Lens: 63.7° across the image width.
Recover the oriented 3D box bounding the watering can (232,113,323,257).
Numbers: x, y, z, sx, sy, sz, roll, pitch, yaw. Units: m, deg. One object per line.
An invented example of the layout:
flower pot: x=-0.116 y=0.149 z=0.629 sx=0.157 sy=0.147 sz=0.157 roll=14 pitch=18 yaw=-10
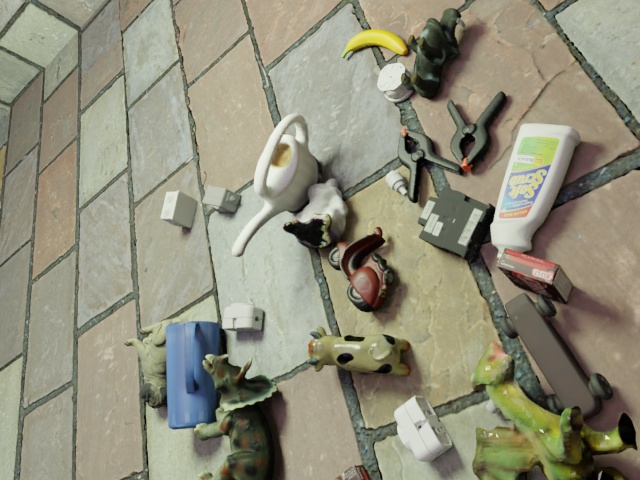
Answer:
watering can: x=-0.094 y=-0.114 z=1.181 sx=0.104 sy=0.222 sz=0.349 roll=18 pitch=85 yaw=23

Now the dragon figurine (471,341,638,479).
dragon figurine: x=0.334 y=0.349 z=0.743 sx=0.239 sy=0.123 sz=0.414 roll=-31 pitch=71 yaw=51

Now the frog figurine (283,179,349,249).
frog figurine: x=0.004 y=-0.059 z=1.177 sx=0.135 sy=0.121 sz=0.163 roll=-32 pitch=19 yaw=35
